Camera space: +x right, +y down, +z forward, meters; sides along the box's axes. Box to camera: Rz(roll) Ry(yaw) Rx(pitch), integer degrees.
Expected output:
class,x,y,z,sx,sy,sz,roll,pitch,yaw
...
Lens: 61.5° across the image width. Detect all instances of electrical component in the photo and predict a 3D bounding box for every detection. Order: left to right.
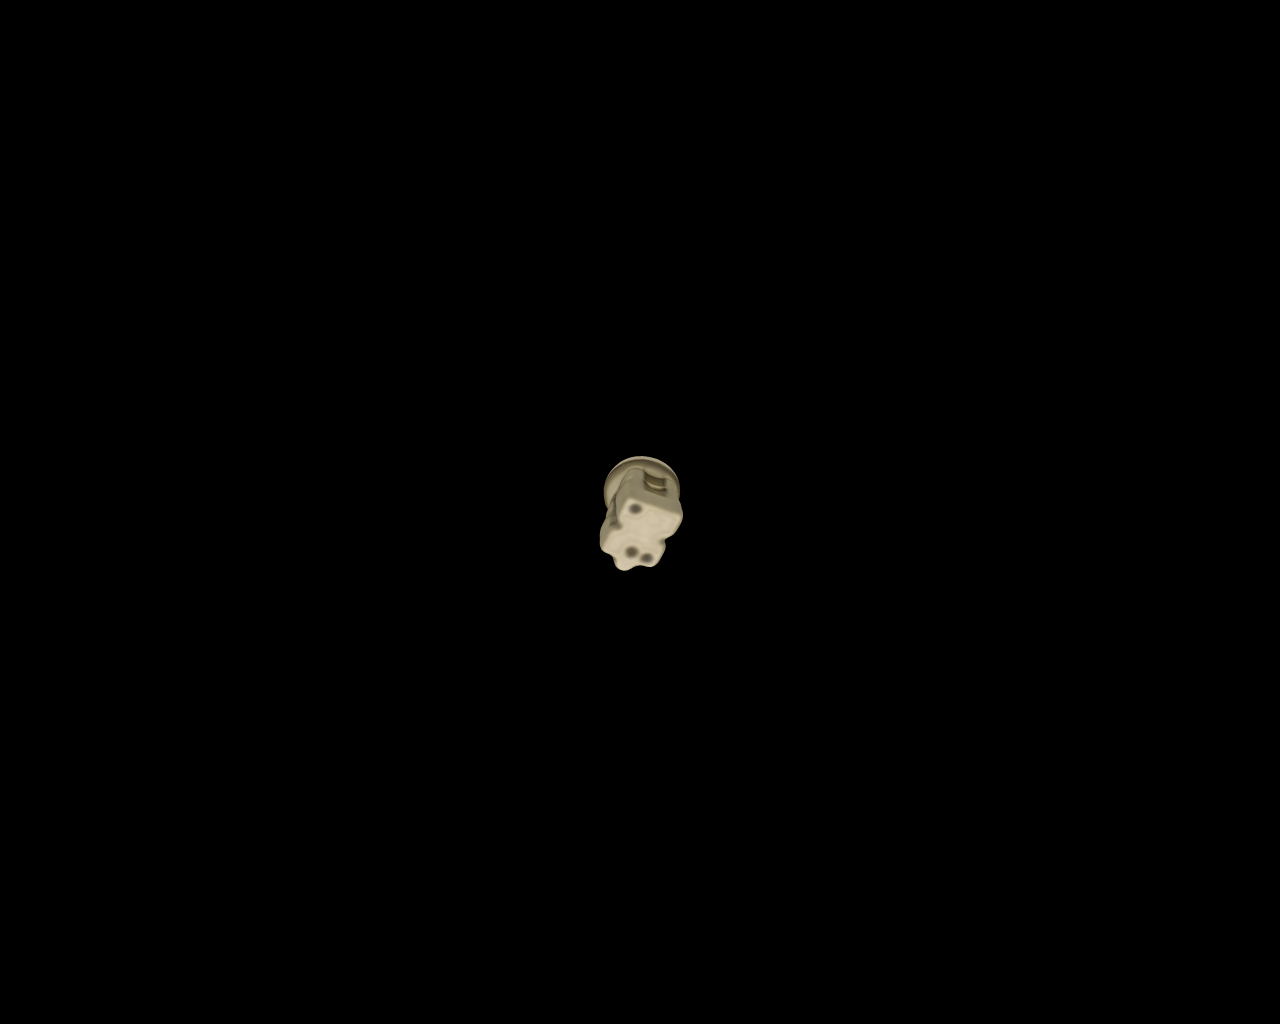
class,x,y,z,sx,sy,sz,roll,pitch,yaw
electrical component,0.001,-0.003,0.650,0.048,0.066,0.055,21,32,-14
